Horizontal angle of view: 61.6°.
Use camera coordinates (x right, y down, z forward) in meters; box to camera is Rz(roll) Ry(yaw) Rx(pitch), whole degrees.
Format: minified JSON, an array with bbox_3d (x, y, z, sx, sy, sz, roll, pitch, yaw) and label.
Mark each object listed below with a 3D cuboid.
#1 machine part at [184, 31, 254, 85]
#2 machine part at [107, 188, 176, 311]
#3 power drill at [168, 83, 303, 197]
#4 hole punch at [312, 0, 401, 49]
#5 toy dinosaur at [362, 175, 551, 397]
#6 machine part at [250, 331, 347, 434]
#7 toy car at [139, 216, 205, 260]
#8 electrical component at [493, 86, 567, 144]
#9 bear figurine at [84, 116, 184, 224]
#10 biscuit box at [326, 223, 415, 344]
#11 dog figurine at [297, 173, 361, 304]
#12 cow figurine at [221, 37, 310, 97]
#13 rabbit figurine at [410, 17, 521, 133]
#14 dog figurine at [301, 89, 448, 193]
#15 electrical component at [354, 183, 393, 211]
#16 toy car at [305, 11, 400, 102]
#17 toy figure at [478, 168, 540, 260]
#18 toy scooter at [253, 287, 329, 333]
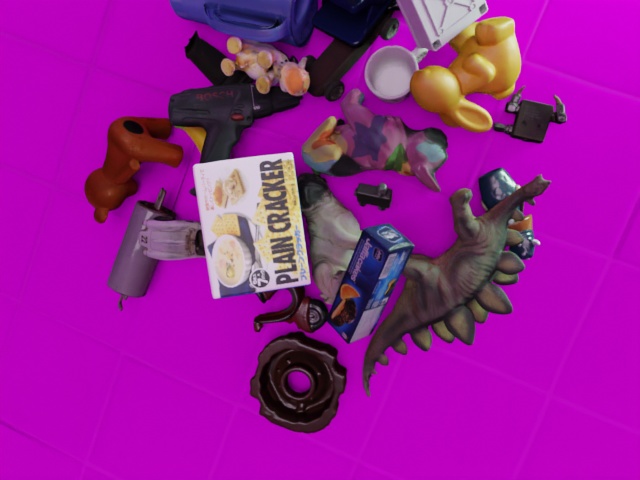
[{"bbox_3d":[-0.191,-0.313,0.976,0.139,0.039,0.084,46,105,4],"label":"machine part"},{"bbox_3d":[-0.333,0.017,1.002,0.079,0.079,0.243,24,98,9],"label":"machine part"},{"bbox_3d":[-0.146,-0.171,0.933,0.232,0.086,0.207,2,93,-8],"label":"power drill"},{"bbox_3d":[0.047,-0.390,0.856,0.142,0.092,0.116,34,82,23],"label":"hole punch"},{"bbox_3d":[0.196,0.077,0.880,0.198,0.105,0.471,47,114,5],"label":"toy dinosaur"},{"bbox_3d":[-0.037,0.254,0.966,0.179,0.056,0.179,1,94,11],"label":"machine part"},{"bbox_3d":[-0.218,0.000,0.959,0.202,0.056,0.073,2,110,-12],"label":"toy car"},{"bbox_3d":[0.343,-0.200,0.871,0.102,0.045,0.078,22,95,10],"label":"electrical component"},{"bbox_3d":[-0.352,-0.126,0.990,0.195,0.132,0.120,-58,48,33],"label":"bear figurine"},{"bbox_3d":[0.075,0.070,0.848,0.063,0.059,0.202,45,131,33],"label":"biscuit box"},{"bbox_3d":[0.001,-0.004,0.934,0.191,0.121,0.172,39,97,22],"label":"dog figurine"},{"bbox_3d":[-0.076,-0.289,0.910,0.167,0.098,0.068,30,122,19],"label":"cow figurine"},{"bbox_3d":[0.220,-0.251,0.851,0.173,0.122,0.162,-28,121,-16],"label":"rabbit figurine"},{"bbox_3d":[0.102,-0.138,0.894,0.219,0.108,0.191,43,99,4],"label":"dog figurine"},{"bbox_3d":[0.089,-0.075,0.905,0.063,0.094,0.021,13,75,9],"label":"electrical component"},{"bbox_3d":[0.050,-0.327,0.918,0.202,0.053,0.089,-47,67,6],"label":"toy car"},{"bbox_3d":[0.312,-0.042,0.879,0.058,0.064,0.154,-27,93,-27],"label":"toy figure"},{"bbox_3d":[-0.078,0.095,0.957,0.135,0.075,0.183,-26,92,12],"label":"toy scooter"}]
